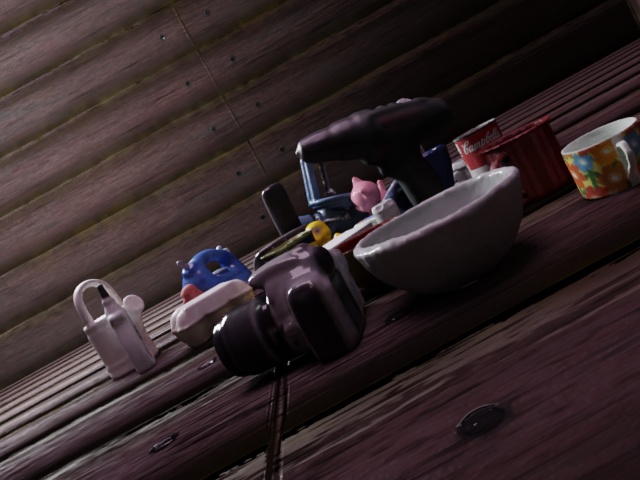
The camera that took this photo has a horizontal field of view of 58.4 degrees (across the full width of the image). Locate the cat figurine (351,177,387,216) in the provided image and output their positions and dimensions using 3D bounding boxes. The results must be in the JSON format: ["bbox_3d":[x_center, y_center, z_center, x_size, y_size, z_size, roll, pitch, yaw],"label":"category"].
[{"bbox_3d":[0.114,-0.091,1.225,0.067,0.118,0.128,-24,7,39],"label":"cat figurine"}]

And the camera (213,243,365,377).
[{"bbox_3d":[-0.035,0.068,0.571,0.136,0.101,0.143,-28,5,12],"label":"camera"}]

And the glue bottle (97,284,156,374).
[{"bbox_3d":[-0.350,0.155,1.019,0.037,0.173,0.078,-31,6,-18],"label":"glue bottle"}]

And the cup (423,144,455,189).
[{"bbox_3d":[0.218,-0.125,1.120,0.092,0.095,0.117,-30,5,-8],"label":"cup"}]

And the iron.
[{"bbox_3d":[-0.228,0.077,1.296,0.118,0.141,0.259,-27,6,21],"label":"iron"}]

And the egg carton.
[{"bbox_3d":[-0.187,0.126,1.003,0.150,0.069,0.107,-31,6,-26],"label":"egg carton"}]

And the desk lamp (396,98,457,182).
[{"bbox_3d":[0.202,-0.199,1.271,0.118,0.213,0.203,-31,6,-17],"label":"desk lamp"}]

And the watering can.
[{"bbox_3d":[-0.399,0.160,1.114,0.172,0.194,0.101,-28,6,11],"label":"watering can"}]

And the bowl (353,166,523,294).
[{"bbox_3d":[0.119,0.002,0.529,0.167,0.075,0.167,-29,5,3],"label":"bowl"}]

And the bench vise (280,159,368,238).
[{"bbox_3d":[-0.001,-0.089,1.250,0.208,0.220,0.121,-32,6,-33],"label":"bench vise"}]

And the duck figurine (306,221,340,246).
[{"bbox_3d":[0.010,0.004,1.042,0.077,0.086,0.105,-25,7,38],"label":"duck figurine"}]

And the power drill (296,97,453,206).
[{"bbox_3d":[0.108,-0.099,0.829,0.230,0.208,0.075,-30,6,-11],"label":"power drill"}]

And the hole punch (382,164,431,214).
[{"bbox_3d":[0.156,-0.079,1.034,0.109,0.091,0.101,-33,6,-35],"label":"hole punch"}]

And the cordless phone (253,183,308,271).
[{"bbox_3d":[-0.089,-0.010,1.151,0.148,0.185,0.094,-32,6,-30],"label":"cordless phone"}]

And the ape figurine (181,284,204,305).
[{"bbox_3d":[-0.243,0.130,1.136,0.076,0.092,0.078,-26,6,24],"label":"ape figurine"}]
